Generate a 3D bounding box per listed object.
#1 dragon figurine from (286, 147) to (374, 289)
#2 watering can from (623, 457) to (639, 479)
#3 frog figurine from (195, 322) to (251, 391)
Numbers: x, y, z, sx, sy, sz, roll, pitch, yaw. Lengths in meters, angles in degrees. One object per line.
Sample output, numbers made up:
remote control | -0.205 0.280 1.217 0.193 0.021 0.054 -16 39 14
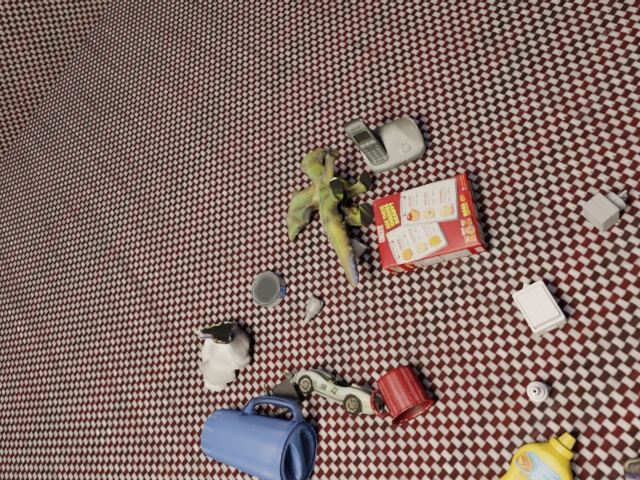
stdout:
dragon figurine | 0.004 -0.062 1.233 0.239 0.121 0.418 -28 52 47
watering can | 0.564 0.428 0.713 0.345 0.103 0.227 -14 67 44
frog figurine | -0.230 0.287 1.252 0.137 0.124 0.157 2 110 22
